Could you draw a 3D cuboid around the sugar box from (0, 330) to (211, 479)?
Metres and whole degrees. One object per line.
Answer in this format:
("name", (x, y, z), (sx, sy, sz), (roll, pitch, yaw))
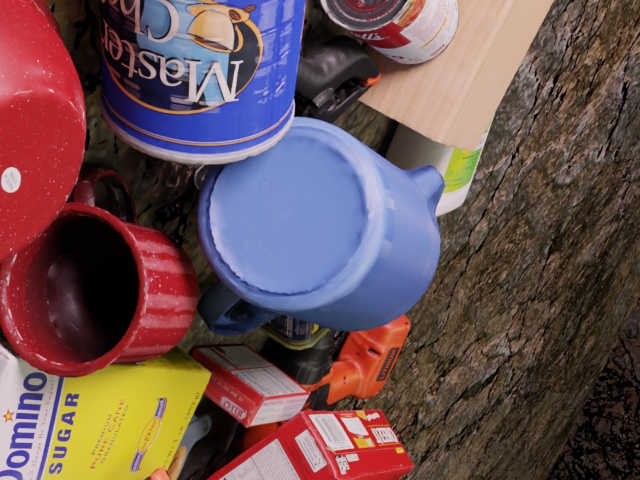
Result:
("sugar box", (-0.151, 0.109, 0.656), (0.176, 0.048, 0.093), (12, 104, -58))

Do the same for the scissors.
("scissors", (-0.101, 0.134, 0.856), (0.201, 0.016, 0.096), (-45, 137, -63))

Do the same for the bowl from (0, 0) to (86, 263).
("bowl", (-0.159, -0.039, 0.482), (0.162, 0.055, 0.162), (-44, 154, -29))

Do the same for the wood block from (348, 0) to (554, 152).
("wood block", (0.114, -0.180, 0.803), (0.090, 0.090, 0.206), (1, 118, -63))

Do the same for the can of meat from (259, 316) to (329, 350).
("can of meat", (-0.004, 0.025, 0.870), (0.101, 0.057, 0.084), (-39, 149, -36))

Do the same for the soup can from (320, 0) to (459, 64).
("soup can", (0.049, -0.162, 0.723), (0.068, 0.069, 0.102), (-61, 157, 8))

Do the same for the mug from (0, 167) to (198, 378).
("mug", (-0.121, 0.017, 0.604), (0.081, 0.093, 0.117), (14, 71, -71))

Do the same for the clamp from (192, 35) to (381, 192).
("clamp", (-0.010, -0.101, 0.708), (0.171, 0.039, 0.120), (-40, 170, -42))

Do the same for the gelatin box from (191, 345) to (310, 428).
("gelatin box", (-0.059, 0.116, 0.850), (0.030, 0.073, 0.089), (-61, 157, 9))

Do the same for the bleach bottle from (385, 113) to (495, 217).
("bleach bottle", (0.123, -0.146, 0.902), (0.102, 0.068, 0.251), (-20, 134, -54))

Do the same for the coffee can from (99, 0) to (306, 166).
("coffee can", (-0.056, -0.122, 0.519), (0.102, 0.103, 0.140), (-37, 149, -39))

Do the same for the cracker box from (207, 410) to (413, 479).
("cracker box", (-0.043, 0.231, 0.927), (0.214, 0.072, 0.164), (-38, 158, 16))

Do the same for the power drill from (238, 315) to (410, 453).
("power drill", (0.010, 0.113, 1.007), (0.187, 0.057, 0.185), (-18, 139, -52))

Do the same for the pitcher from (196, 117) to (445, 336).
("pitcher", (-0.005, 0.001, 0.689), (0.242, 0.145, 0.149), (21, 79, -79))

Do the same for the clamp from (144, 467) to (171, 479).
("clamp", (-0.161, 0.215, 0.718), (0.164, 0.036, 0.210), (-13, 155, -41))
